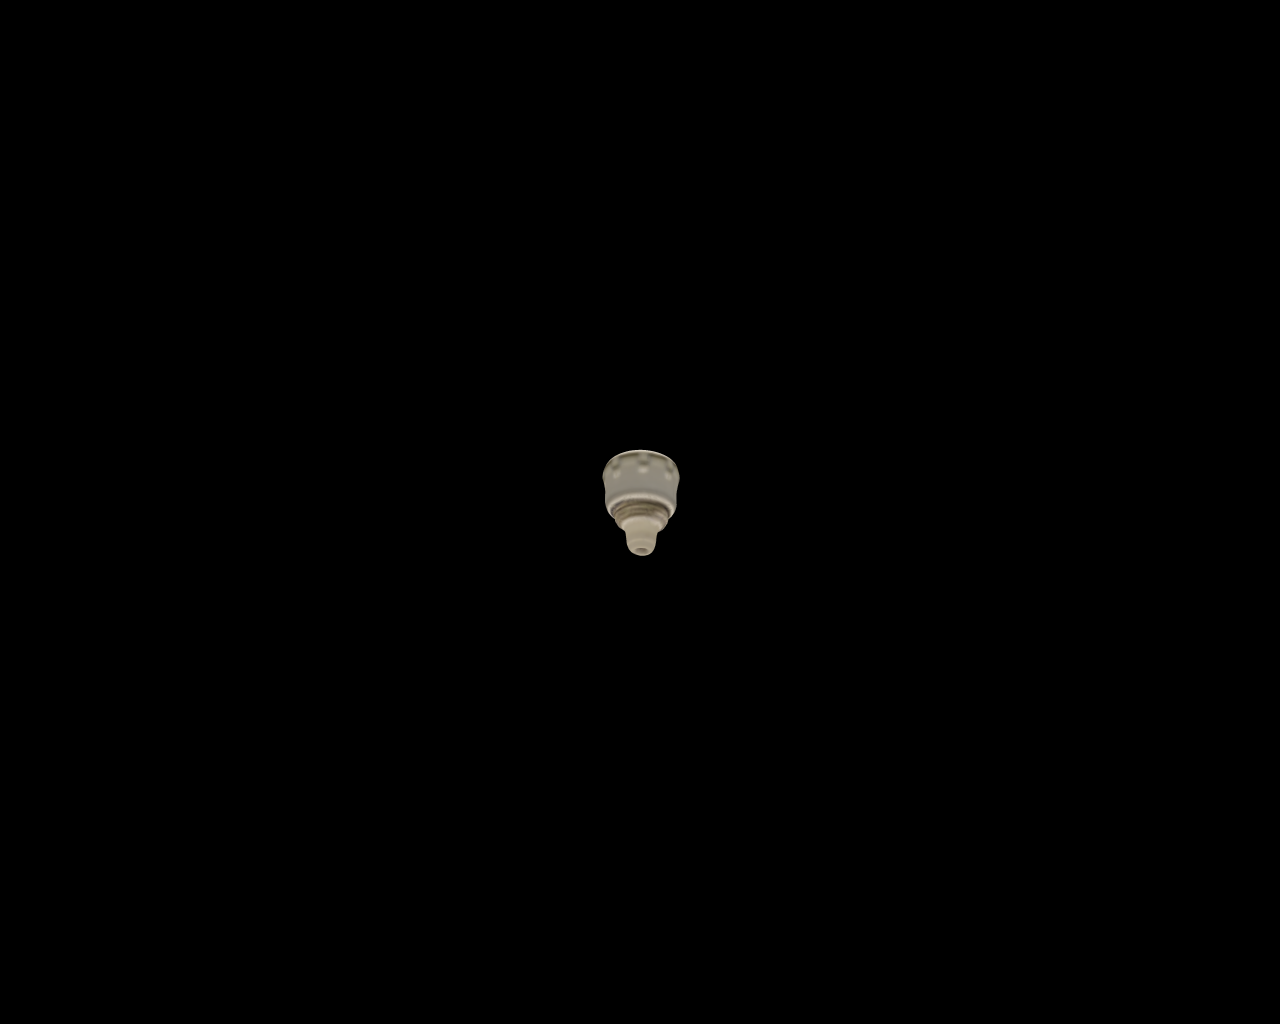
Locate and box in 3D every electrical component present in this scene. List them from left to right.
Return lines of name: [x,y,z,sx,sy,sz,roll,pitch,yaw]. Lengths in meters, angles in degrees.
electrical component: [0.001,-0.003,0.650,0.048,0.062,0.048,0,-29,0]
